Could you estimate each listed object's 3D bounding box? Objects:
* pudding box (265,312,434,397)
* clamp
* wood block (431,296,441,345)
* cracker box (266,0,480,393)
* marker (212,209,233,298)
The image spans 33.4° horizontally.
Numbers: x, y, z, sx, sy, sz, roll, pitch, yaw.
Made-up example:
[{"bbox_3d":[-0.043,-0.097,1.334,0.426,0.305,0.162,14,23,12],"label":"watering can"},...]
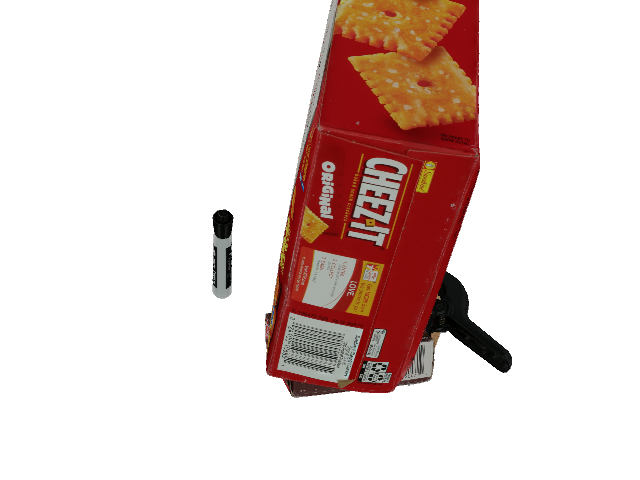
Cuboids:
[{"bbox_3d":[0.020,0.081,0.820,0.113,0.039,0.090,-3,18,-14],"label":"pudding box"},{"bbox_3d":[0.138,0.086,1.156,0.120,0.171,0.039,4,-44,-7],"label":"clamp"},{"bbox_3d":[0.131,0.118,1.606,0.091,0.090,0.206,4,20,14],"label":"wood block"},{"bbox_3d":[0.030,-0.058,0.522,0.072,0.213,0.164,11,-43,-2],"label":"cracker box"},{"bbox_3d":[-0.092,0.013,1.007,0.020,0.020,0.121,0,-38,-6],"label":"marker"}]
